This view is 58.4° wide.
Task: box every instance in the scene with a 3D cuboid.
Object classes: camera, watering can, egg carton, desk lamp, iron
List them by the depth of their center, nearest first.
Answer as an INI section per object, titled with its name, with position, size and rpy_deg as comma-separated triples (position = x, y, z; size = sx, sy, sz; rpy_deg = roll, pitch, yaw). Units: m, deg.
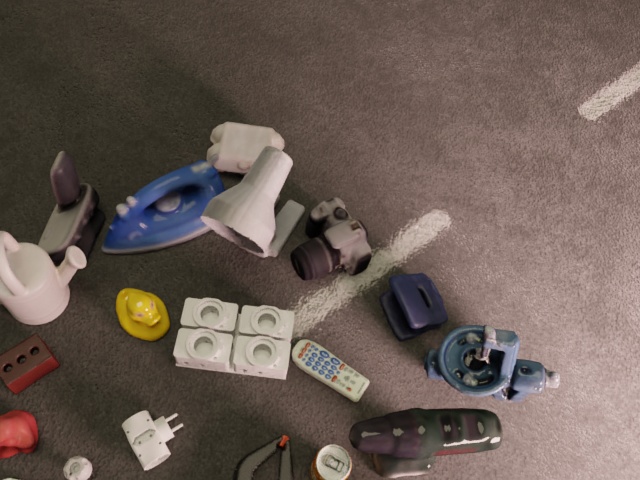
[watering can]
position = -0.467, 0.051, 0.910
size = 0.173, 0.194, 0.100
rpy_deg = -35, 71, -23
[desk lamp]
position = -0.110, -0.054, 1.006
size = 0.118, 0.213, 0.203
rpy_deg = 26, 61, 7
[iron]
position = -0.281, -0.067, 1.031
size = 0.259, 0.141, 0.118
rpy_deg = -29, 69, -21
[camera]
position = 0.010, 0.004, 1.055
size = 0.137, 0.101, 0.143
rpy_deg = -25, 67, -20
[egg carton]
position = -0.149, -0.178, 1.151
size = 0.150, 0.069, 0.107
rpy_deg = 7, 61, -4

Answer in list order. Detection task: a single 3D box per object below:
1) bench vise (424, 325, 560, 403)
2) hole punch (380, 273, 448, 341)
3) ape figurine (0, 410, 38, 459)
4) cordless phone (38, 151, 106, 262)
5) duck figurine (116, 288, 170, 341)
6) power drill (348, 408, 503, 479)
[bench vise]
position = 0.292, 0.186, 0.926
size = 0.207, 0.220, 0.121
rpy_deg = -3, 62, -9
[hole punch]
position = 0.172, 0.110, 1.025
size = 0.101, 0.091, 0.108
rpy_deg = -17, 65, -16
[ape figurine]
position = -0.458, 0.285, 0.842
size = 0.077, 0.092, 0.076
rpy_deg = 23, 61, 6
[cordless phone]
position = -0.443, -0.054, 0.977
size = 0.094, 0.185, 0.147
rpy_deg = 8, 61, -3
[duck figurine]
position = -0.302, 0.114, 0.960
size = 0.104, 0.086, 0.078
rpy_deg = 40, 64, 14
[power drill]
position = 0.141, 0.300, 0.849
size = 0.230, 0.208, 0.075
rpy_deg = -3, 62, -9
